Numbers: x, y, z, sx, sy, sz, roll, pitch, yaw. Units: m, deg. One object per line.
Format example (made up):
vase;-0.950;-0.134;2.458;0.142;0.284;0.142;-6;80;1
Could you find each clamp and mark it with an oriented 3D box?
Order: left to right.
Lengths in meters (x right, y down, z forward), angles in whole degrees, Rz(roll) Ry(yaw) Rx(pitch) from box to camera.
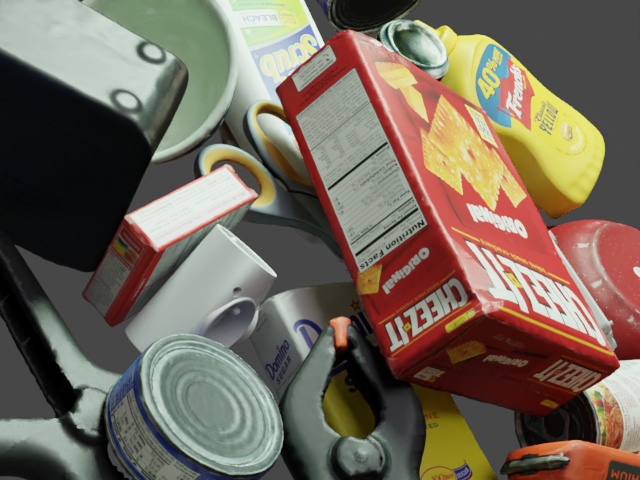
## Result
clamp;-0.125;0.096;0.517;0.210;0.036;0.164;38;37;-5
clamp;0.010;0.123;0.542;0.120;0.039;0.171;-7;57;-18

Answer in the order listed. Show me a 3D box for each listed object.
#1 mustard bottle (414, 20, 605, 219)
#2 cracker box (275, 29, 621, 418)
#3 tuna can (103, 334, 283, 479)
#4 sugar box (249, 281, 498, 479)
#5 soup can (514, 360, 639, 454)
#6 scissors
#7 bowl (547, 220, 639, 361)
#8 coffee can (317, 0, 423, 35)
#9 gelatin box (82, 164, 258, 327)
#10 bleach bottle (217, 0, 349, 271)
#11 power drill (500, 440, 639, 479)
mustard bottle;0.142;-0.108;0.854;0.191;0.058;0.096;38;51;-15
cracker box;0.078;-0.010;0.647;0.163;0.072;0.214;21;38;-47
tuna can;-0.060;0.089;0.524;0.086;0.034;0.086;31;31;-21
sugar box;0.035;0.106;0.619;0.093;0.048;0.176;-7;60;-39
soup can;0.187;0.116;0.703;0.102;0.069;0.068;-2;55;-37
scissors;-0.004;0.001;0.646;0.096;0.016;0.202;-20;70;-29
bowl;0.228;0.039;0.810;0.162;0.055;0.162;19;45;-20
coffee can;0.021;-0.256;0.887;0.102;0.103;0.140;-8;59;-40
gelatin box;-0.085;0.002;0.604;0.030;0.073;0.089;46;42;9
bleach bottle;-0.018;-0.091;0.745;0.102;0.068;0.251;-9;62;-39
power drill;0.161;0.211;0.573;0.184;0.057;0.187;20;62;-31
